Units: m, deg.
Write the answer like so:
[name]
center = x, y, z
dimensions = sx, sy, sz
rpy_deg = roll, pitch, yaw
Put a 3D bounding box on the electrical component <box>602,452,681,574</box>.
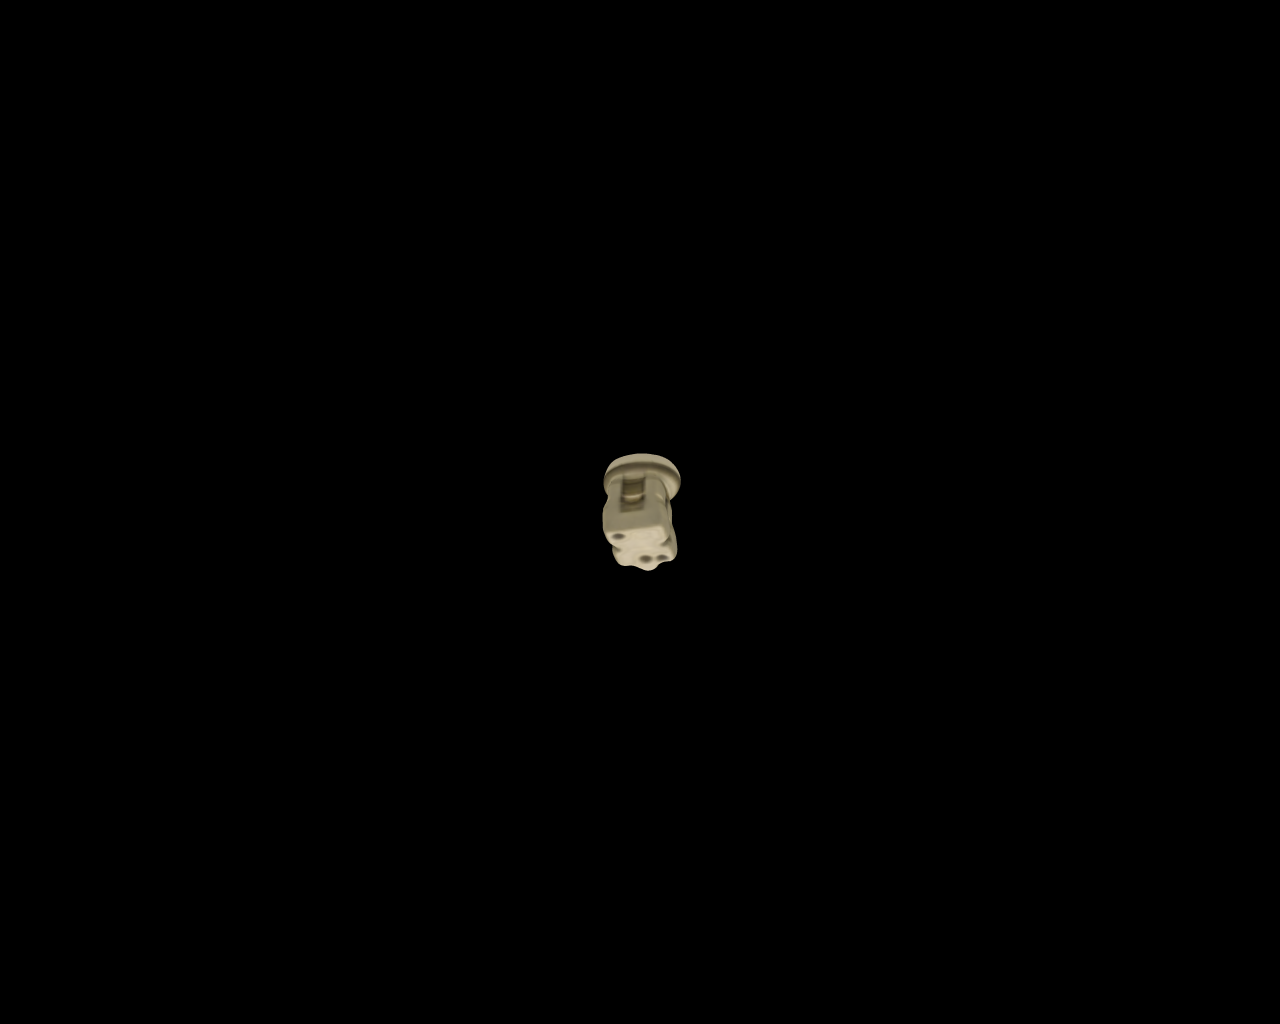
[electrical component]
center = 0.001, -0.003, 0.650
dimensions = 0.048, 0.055, 0.066
rpy_deg = -6, -32, 9
